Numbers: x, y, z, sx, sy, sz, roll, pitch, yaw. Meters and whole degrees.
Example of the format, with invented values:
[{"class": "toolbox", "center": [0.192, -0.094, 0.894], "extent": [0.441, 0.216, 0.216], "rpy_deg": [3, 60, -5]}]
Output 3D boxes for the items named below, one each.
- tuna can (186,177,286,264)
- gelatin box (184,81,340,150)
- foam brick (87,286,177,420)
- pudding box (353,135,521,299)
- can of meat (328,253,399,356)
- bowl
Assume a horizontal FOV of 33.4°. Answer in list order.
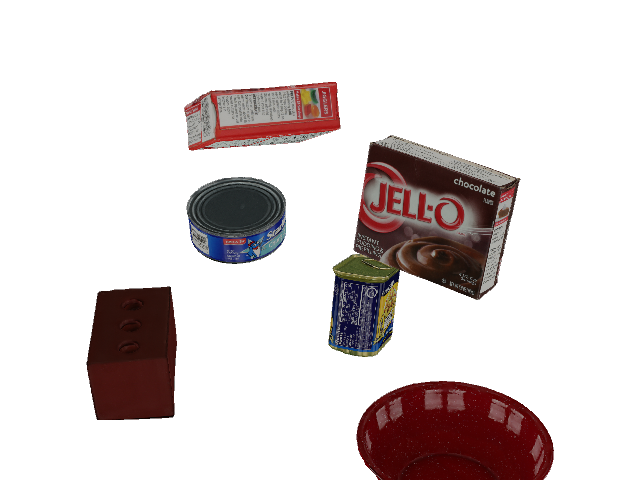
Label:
[{"class": "tuna can", "center": [-0.072, -0.018, 0.929], "extent": [0.086, 0.034, 0.086], "rpy_deg": [-1, 38, 1]}, {"class": "gelatin box", "center": [-0.036, -0.072, 0.624], "extent": [0.073, 0.030, 0.089], "rpy_deg": [-6, 3, -16]}, {"class": "foam brick", "center": [-0.125, 0.076, 0.718], "extent": [0.053, 0.051, 0.078], "rpy_deg": [-3, 35, -4]}, {"class": "pudding box", "center": [0.084, -0.019, 0.793], "extent": [0.114, 0.090, 0.039], "rpy_deg": [21, 28, 27]}, {"class": "can of meat", "center": [0.045, 0.065, 1.092], "extent": [0.057, 0.084, 0.102], "rpy_deg": [9, 12, 16]}, {"class": "bowl", "center": [0.110, 0.186, 0.891], "extent": [0.162, 0.055, 0.162], "rpy_deg": [0, 29, 0]}]
